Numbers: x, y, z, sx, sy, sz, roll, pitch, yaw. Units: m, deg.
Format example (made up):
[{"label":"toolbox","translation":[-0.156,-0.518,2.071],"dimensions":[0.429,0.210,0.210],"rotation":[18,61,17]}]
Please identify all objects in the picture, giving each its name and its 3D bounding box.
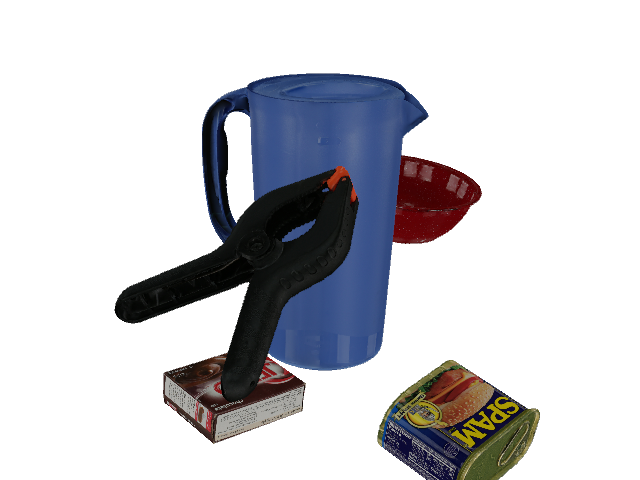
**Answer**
[{"label":"clamp","translation":[-0.033,0.023,0.660],"dimensions":[0.120,0.171,0.039],"rotation":[42,-15,35]},{"label":"pudding box","translation":[-0.085,0.150,1.053],"dimensions":[0.113,0.039,0.090],"rotation":[-16,30,-37]},{"label":"bowl","translation":[0.085,-0.039,1.117],"dimensions":[0.162,0.055,0.162],"rotation":[6,23,-3]},{"label":"can of meat","translation":[0.107,0.148,0.836],"dimensions":[0.084,0.057,0.101],"rotation":[32,41,32]},{"label":"pitcher","translation":[-0.007,-0.019,0.912],"dimensions":[0.144,0.243,0.149],"rotation":[-12,23,-35]}]
